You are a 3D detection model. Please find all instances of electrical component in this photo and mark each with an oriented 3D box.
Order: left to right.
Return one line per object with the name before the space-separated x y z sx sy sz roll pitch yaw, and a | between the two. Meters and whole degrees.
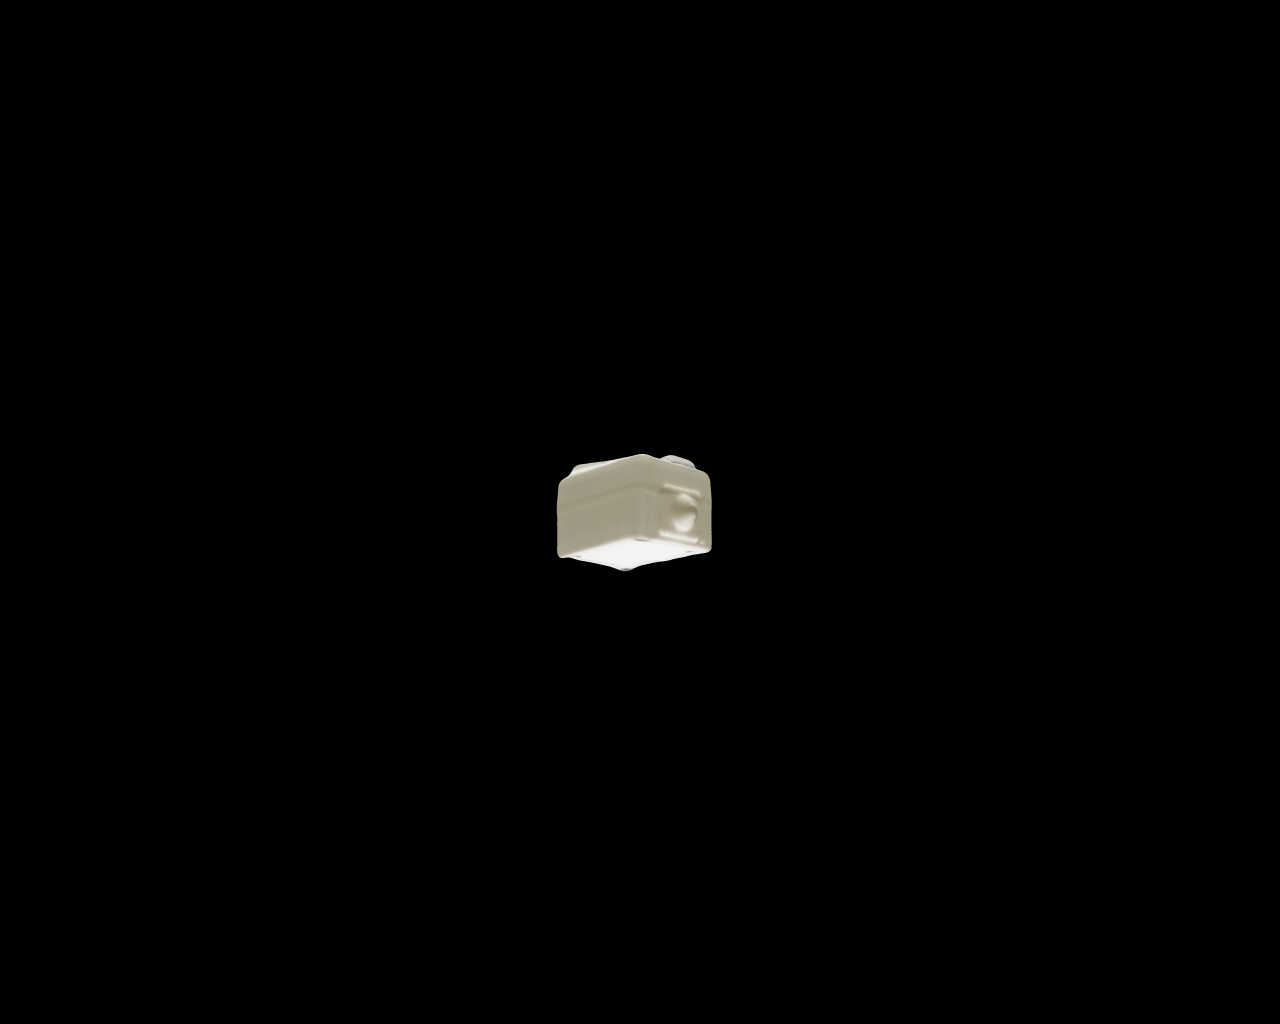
electrical component | 0.001 -0.003 0.650 0.062 0.061 0.096 14 -20 -42
